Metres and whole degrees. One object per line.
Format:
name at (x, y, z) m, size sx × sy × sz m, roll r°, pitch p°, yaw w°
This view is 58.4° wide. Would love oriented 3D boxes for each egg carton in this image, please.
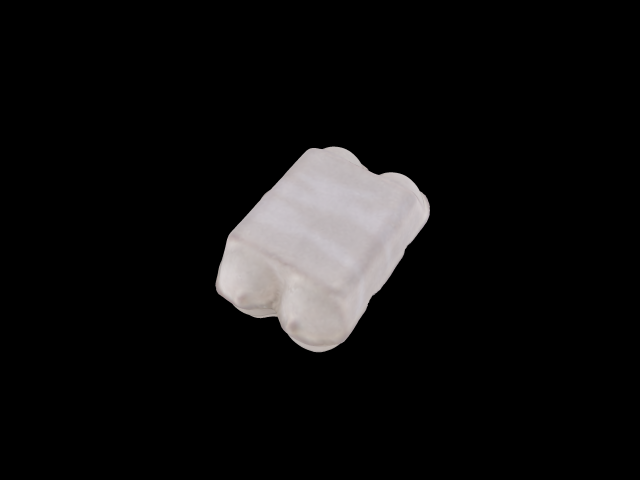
egg carton at (0.004, 0.001, 0.400) m, size 0.107 × 0.069 × 0.150 m, roll 27°, pitch 58°, yaw 18°
